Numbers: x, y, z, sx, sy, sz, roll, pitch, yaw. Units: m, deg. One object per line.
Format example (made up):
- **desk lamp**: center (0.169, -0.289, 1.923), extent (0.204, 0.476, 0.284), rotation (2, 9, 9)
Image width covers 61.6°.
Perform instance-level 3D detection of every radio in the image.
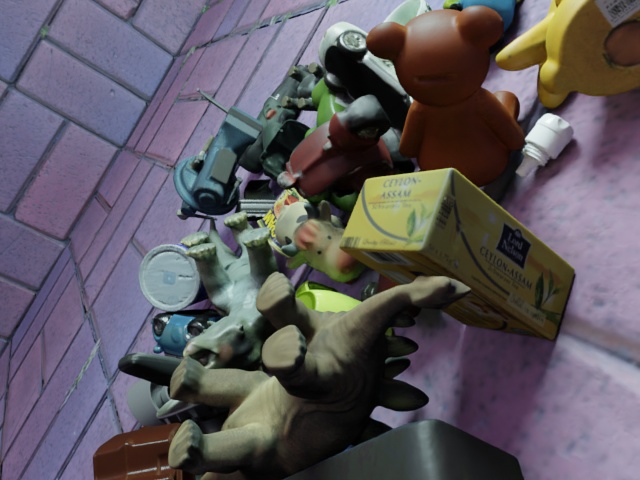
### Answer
- **radio**: center (0.037, 0.218, 0.402), extent (0.229, 0.131, 0.073), rotation (-37, 37, 32)

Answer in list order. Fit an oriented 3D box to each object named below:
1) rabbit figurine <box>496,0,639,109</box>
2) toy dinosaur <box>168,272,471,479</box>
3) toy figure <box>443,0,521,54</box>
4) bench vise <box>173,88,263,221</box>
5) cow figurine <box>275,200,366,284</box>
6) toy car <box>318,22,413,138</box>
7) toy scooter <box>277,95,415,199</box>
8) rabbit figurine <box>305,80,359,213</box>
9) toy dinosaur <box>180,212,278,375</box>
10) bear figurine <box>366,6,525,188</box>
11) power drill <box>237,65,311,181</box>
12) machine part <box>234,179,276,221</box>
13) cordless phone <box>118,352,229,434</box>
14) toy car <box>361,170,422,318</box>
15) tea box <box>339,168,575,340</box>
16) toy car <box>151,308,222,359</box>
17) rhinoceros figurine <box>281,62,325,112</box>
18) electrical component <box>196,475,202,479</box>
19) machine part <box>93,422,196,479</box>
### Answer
- **rabbit figurine**: center (0.256, -0.196, 0.497), extent (0.162, 0.122, 0.173), rotation (-46, 17, 38)
- **toy dinosaur**: center (-0.033, 0.168, 0.481), extent (0.471, 0.198, 0.105), rotation (-44, 32, 35)
- **toy figure**: center (0.206, -0.310, 0.673), extent (0.089, 0.082, 0.180), rotation (-5, 62, 52)
- **bench vise**: center (-0.197, -0.121, 0.959), extent (0.240, 0.129, 0.224), rotation (-42, 40, 44)
- **cow figurine**: center (-0.001, -0.002, 0.658), extent (0.085, 0.127, 0.195), rotation (-61, 28, 3)
- **toy car**: center (0.078, -0.188, 0.668), extent (0.056, 0.202, 0.073), rotation (-39, -14, -33)
- **toy scooter**: center (0.027, -0.085, 0.601), extent (0.135, 0.183, 0.075), rotation (-32, 71, 13)
- **rabbit figurine**: center (0.028, -0.111, 0.759), extent (0.170, 0.121, 0.159), rotation (128, 148, -48)
- **toy dinosaur**: center (-0.105, 0.071, 0.744), extent (0.131, 0.192, 0.405), rotation (-17, 13, -5)
- **bear figurine**: center (0.121, -0.142, 0.501), extent (0.120, 0.195, 0.132), rotation (-6, 48, 24)
- **power drill**: center (-0.071, -0.210, 0.990), extent (0.232, 0.086, 0.207), rotation (-53, 35, 14)
- **machine part**: center (-0.108, -0.067, 0.934), extent (0.139, 0.084, 0.039), rotation (-104, 8, -62)
- **cordless phone**: center (-0.191, 0.195, 0.706), extent (0.147, 0.184, 0.089), rotation (-29, 46, 40)
- **toy car**: center (0.100, -0.001, 0.574), extent (0.089, 0.053, 0.202), rotation (-40, 23, 43)
- **tea box**: center (0.113, 0.015, 0.433), extent (0.098, 0.169, 0.068), rotation (3, 67, 55)
- **toy car**: center (-0.185, 0.160, 0.824), extent (0.162, 0.109, 0.102), rotation (2, 91, 44)
- **rhinoceros figurine**: center (0.018, -0.227, 0.848), extent (0.191, 0.112, 0.073), rotation (23, 99, 54)
- **electrical component**: center (-0.181, 0.330, 0.707), extent (0.102, 0.045, 0.078), rotation (-59, 29, 0)
- **machine part**: center (-0.176, 0.306, 0.571), extent (0.201, 0.087, 0.201), rotation (131, 130, -73)
